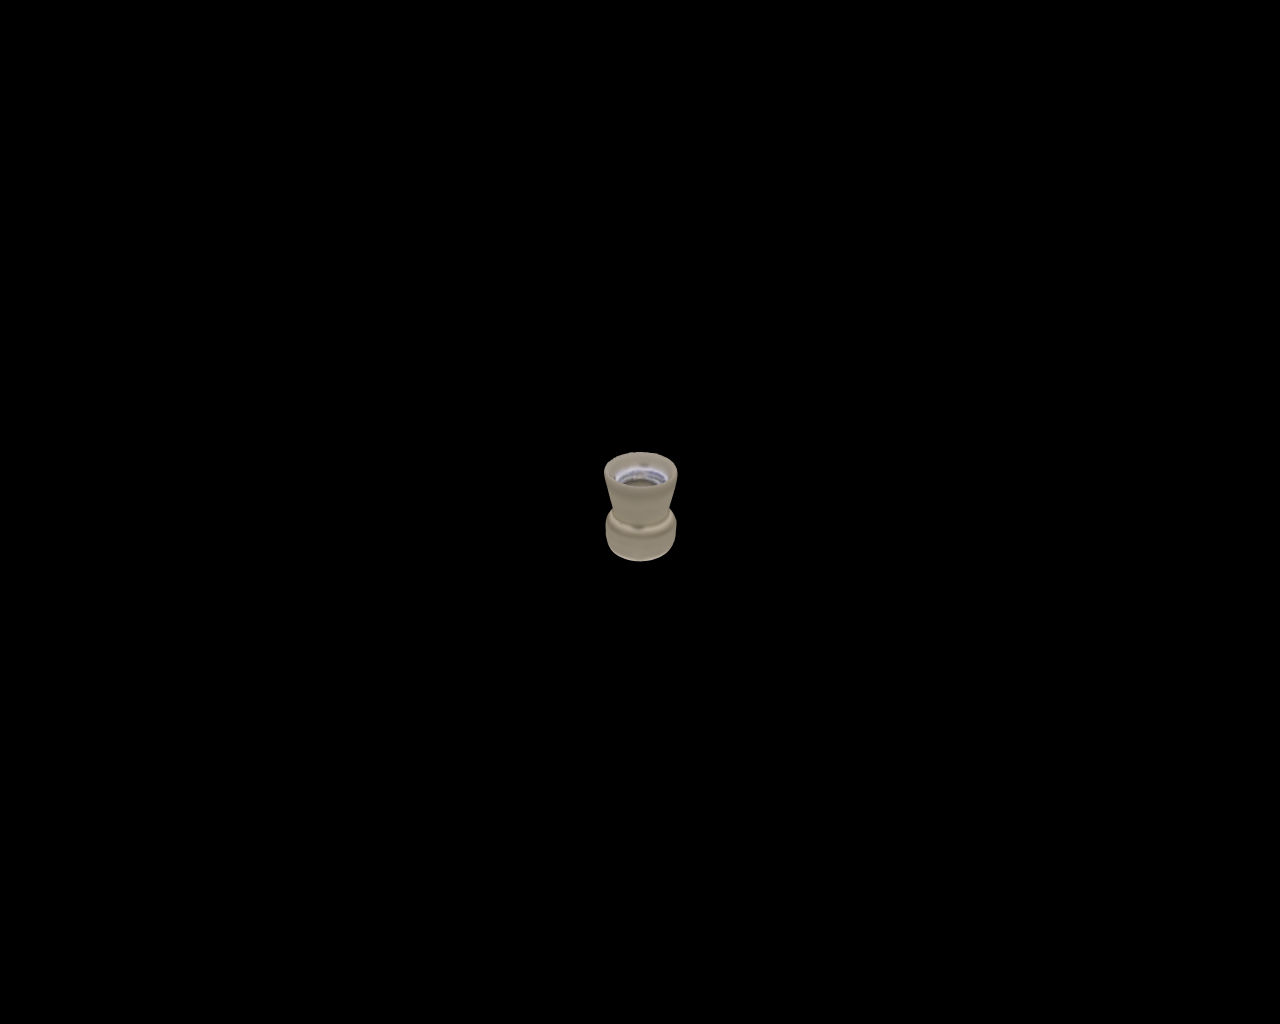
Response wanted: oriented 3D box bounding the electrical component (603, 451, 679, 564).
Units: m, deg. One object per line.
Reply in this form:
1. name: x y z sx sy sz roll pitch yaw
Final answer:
1. electrical component: 0.001 -0.003 0.650 0.045 0.055 0.045 0 32 0
